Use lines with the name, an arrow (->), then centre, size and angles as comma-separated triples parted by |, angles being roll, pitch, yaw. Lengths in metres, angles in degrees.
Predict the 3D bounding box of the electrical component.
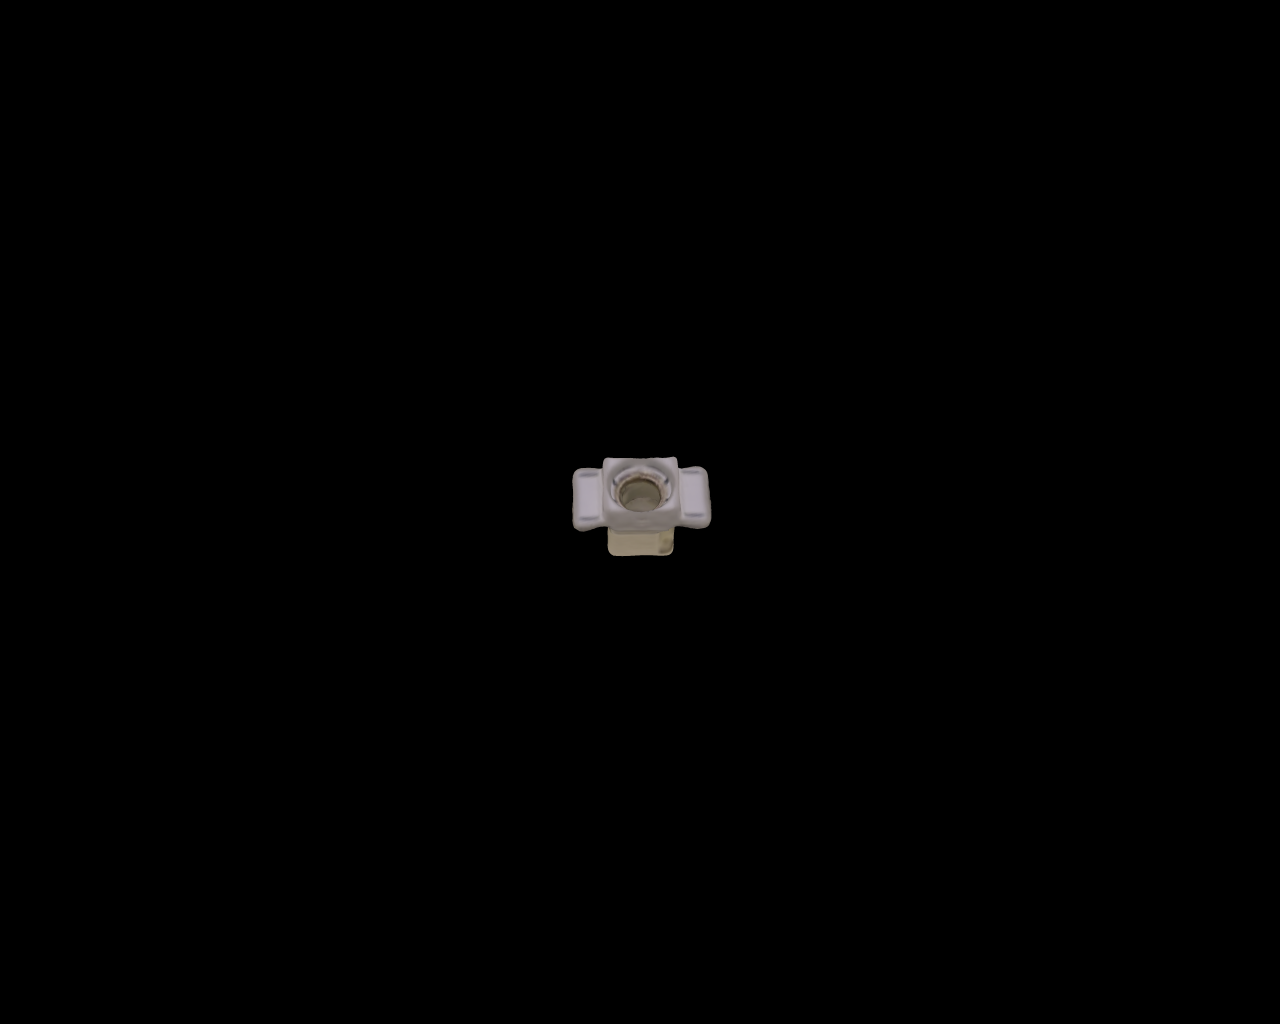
electrical component -> 0.001, -0.003, 0.650 | 0.081, 0.042, 0.063 | 0, -32, 0
